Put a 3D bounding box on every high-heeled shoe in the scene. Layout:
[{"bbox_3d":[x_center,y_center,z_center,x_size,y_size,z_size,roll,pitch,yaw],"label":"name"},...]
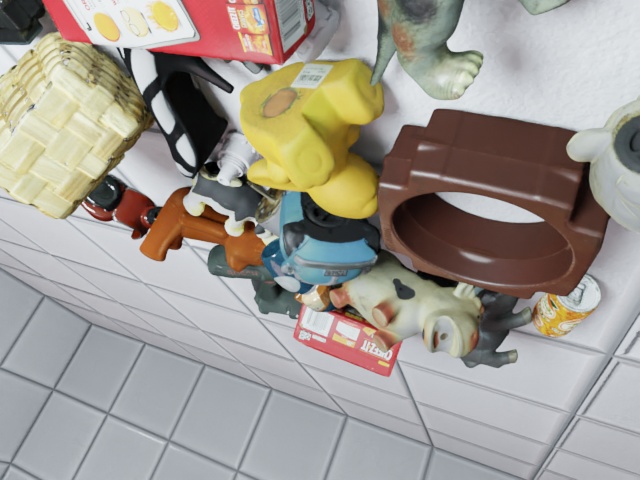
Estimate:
[{"bbox_3d":[-0.175,-0.153,0.590,0.145,0.086,0.248,31,152,-9],"label":"high-heeled shoe"}]

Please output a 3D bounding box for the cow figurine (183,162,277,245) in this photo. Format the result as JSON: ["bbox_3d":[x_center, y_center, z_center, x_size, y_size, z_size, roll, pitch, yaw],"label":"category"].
[{"bbox_3d":[-0.104,-0.050,0.762,0.167,0.068,0.098,28,150,-15],"label":"cow figurine"}]

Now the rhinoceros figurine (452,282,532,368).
[{"bbox_3d":[0.217,0.090,0.716,0.112,0.073,0.190,-1,128,10],"label":"rhinoceros figurine"}]

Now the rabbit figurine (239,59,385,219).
[{"bbox_3d":[-0.005,-0.079,0.536,0.163,0.122,0.173,8,155,42],"label":"rabbit figurine"}]

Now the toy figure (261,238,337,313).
[{"bbox_3d":[-0.022,0.060,0.778,0.154,0.058,0.064,47,167,-29],"label":"toy figure"}]

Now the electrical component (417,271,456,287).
[{"bbox_3d":[0.198,0.087,0.798,0.119,0.048,0.074,17,156,18],"label":"electrical component"}]

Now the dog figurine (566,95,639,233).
[{"bbox_3d":[0.272,-0.023,0.415,0.173,0.121,0.190,27,167,21],"label":"dog figurine"}]

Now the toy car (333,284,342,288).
[{"bbox_3d":[0.049,0.062,0.838,0.202,0.056,0.073,28,126,-13],"label":"toy car"}]

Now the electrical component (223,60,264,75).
[{"bbox_3d":[-0.080,-0.190,0.487,0.094,0.021,0.063,38,153,-28],"label":"electrical component"}]

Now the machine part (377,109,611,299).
[{"bbox_3d":[0.165,-0.030,0.529,0.201,0.087,0.201,15,157,19],"label":"machine part"}]

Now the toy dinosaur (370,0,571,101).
[{"bbox_3d":[0.088,-0.181,0.249,0.192,0.131,0.405,48,153,-22],"label":"toy dinosaur"}]

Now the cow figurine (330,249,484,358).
[{"bbox_3d":[0.111,0.074,0.649,0.195,0.127,0.085,37,146,46],"label":"cow figurine"}]

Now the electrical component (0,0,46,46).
[{"bbox_3d":[-0.349,-0.260,0.542,0.115,0.058,0.134,12,154,28],"label":"electrical component"}]

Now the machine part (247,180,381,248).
[{"bbox_3d":[0.000,-0.011,0.732,0.243,0.079,0.079,34,155,-26],"label":"machine part"}]

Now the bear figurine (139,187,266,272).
[{"bbox_3d":[-0.161,0.002,0.856,0.196,0.132,0.120,30,-167,-6],"label":"bear figurine"}]

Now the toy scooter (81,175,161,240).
[{"bbox_3d":[-0.355,-0.050,0.983,0.184,0.075,0.135,25,158,-17],"label":"toy scooter"}]

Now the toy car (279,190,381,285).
[{"bbox_3d":[-0.001,-0.002,0.625,0.109,0.162,0.102,1,131,-16],"label":"toy car"}]

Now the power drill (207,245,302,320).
[{"bbox_3d":[-0.078,0.075,0.983,0.232,0.086,0.207,6,157,17],"label":"power drill"}]
